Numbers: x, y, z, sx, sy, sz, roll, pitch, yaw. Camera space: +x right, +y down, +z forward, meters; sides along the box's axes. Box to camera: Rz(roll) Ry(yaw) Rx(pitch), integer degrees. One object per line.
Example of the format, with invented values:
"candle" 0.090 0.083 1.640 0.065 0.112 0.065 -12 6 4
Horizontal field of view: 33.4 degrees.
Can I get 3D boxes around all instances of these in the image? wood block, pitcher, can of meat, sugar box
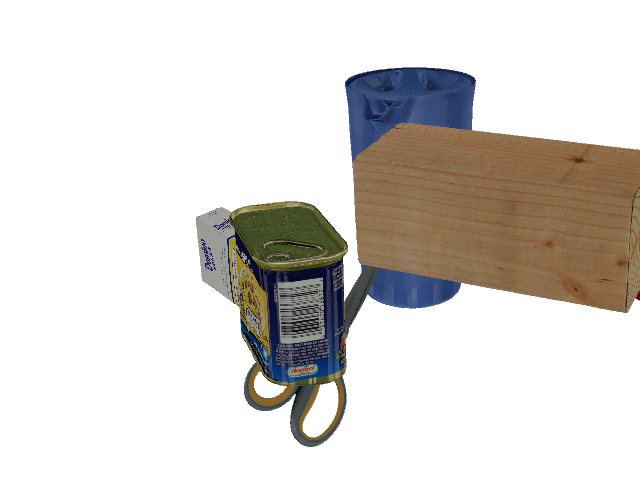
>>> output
"wood block" 0.136 -0.023 0.789 0.206 0.090 0.090 10 29 28
"pitcher" 0.102 -0.060 1.138 0.149 0.243 0.145 -8 22 -13
"can of meat" -0.019 0.032 0.660 0.057 0.084 0.102 -7 22 -14
"sugar box" -0.070 0.038 1.195 0.048 0.093 0.176 -25 40 -31

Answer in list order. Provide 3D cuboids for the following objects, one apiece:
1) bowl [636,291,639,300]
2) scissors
"bowl" 0.380 0.030 1.159 0.162 0.055 0.162 0 26 0
"scissors" -0.006 0.081 0.925 0.096 0.201 0.016 15 -32 -3
